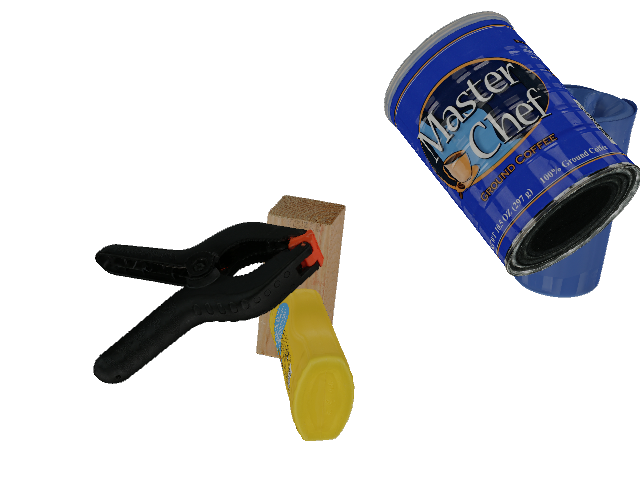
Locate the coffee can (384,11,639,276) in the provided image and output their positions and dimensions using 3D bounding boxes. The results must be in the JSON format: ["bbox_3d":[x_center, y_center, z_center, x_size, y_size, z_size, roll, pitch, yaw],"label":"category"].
[{"bbox_3d":[0.121,-0.063,0.688,0.102,0.140,0.103,-28,-26,-15],"label":"coffee can"}]

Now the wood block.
[{"bbox_3d":[-0.028,0.053,1.466,0.090,0.206,0.090,10,22,10],"label":"wood block"}]

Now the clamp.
[{"bbox_3d":[-0.083,0.037,0.733,0.172,0.120,0.039,-13,-38,14],"label":"clamp"}]

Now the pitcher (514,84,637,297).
[{"bbox_3d":[0.288,-0.055,1.280,0.149,0.243,0.145,2,26,1],"label":"pitcher"}]

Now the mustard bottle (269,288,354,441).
[{"bbox_3d":[-0.015,0.102,1.042,0.058,0.096,0.192,-4,28,-11],"label":"mustard bottle"}]
